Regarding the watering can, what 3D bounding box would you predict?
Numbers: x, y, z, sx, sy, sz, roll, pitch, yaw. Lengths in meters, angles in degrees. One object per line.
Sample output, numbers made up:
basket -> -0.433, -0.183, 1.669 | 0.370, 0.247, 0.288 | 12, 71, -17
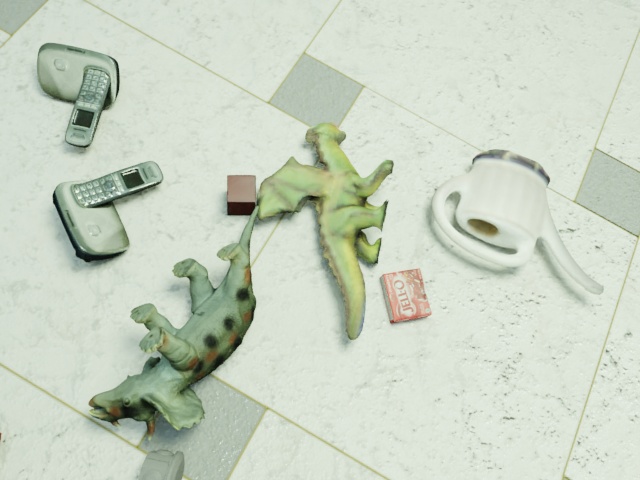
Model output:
watering can -> 0.385, -0.043, 0.981 | 0.348, 0.102, 0.228 | 23, 69, 1

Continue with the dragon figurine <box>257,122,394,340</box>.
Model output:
dragon figurine -> 0.003, -0.047, 0.936 | 0.243, 0.120, 0.418 | 13, 66, 5
